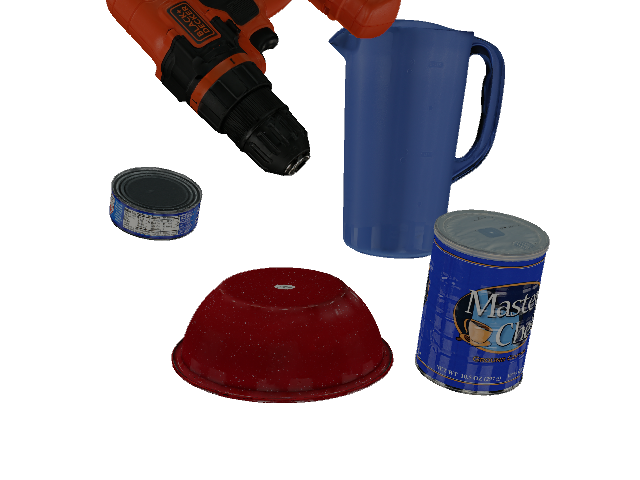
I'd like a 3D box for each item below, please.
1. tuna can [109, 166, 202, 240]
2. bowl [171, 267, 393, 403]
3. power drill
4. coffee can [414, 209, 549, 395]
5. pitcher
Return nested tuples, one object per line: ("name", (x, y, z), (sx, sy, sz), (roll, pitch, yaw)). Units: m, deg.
("tuna can", (-0.157, -0.035, 1.012), (0.086, 0.034, 0.086), (9, 30, -6))
("bowl", (-0.027, 0.059, 0.768), (0.162, 0.055, 0.162), (1, 16, 0))
("power drill", (-0.029, -0.147, 0.755), (0.187, 0.184, 0.057), (-36, -11, -35))
("coffee can", (0.146, 0.055, 0.976), (0.103, 0.140, 0.103), (5, 23, -2))
("pitcher", (0.095, -0.109, 1.126), (0.149, 0.243, 0.144), (11, 14, 32))
